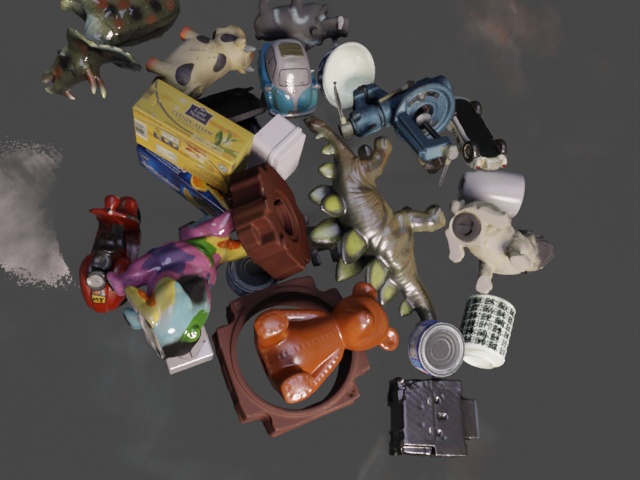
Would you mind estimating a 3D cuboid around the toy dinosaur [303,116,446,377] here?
[{"bbox_3d":[0.099,-0.007,0.891,0.198,0.105,0.471,-34,87,-23],"label":"toy dinosaur"}]

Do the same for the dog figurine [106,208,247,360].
[{"bbox_3d":[-0.172,0.045,0.756,0.219,0.108,0.192,-37,42,-27],"label":"dog figurine"}]

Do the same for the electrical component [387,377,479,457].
[{"bbox_3d":[0.173,0.270,0.819,0.134,0.058,0.115,4,68,-11],"label":"electrical component"}]

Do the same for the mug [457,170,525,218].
[{"bbox_3d":[0.311,-0.079,0.995,0.107,0.080,0.109,12,74,3],"label":"mug"}]

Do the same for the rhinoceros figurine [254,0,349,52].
[{"bbox_3d":[-0.036,-0.427,1.056,0.190,0.073,0.112,-5,68,-15],"label":"rhinoceros figurine"}]

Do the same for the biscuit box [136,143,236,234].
[{"bbox_3d":[-0.204,-0.099,0.881,0.203,0.059,0.063,37,64,3],"label":"biscuit box"}]

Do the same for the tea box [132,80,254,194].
[{"bbox_3d":[-0.193,-0.155,0.821,0.170,0.098,0.068,30,63,-2],"label":"tea box"}]

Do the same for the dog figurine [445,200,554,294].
[{"bbox_3d":[0.312,-0.007,0.932,0.190,0.121,0.172,-17,82,-52],"label":"dog figurine"}]

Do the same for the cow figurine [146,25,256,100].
[{"bbox_3d":[-0.200,-0.321,0.965,0.127,0.085,0.195,32,61,8],"label":"cow figurine"}]

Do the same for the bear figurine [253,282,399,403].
[{"bbox_3d":[0.016,0.126,0.711,0.196,0.132,0.120,-19,79,-14],"label":"bear figurine"}]

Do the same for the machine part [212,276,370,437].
[{"bbox_3d":[-0.044,0.167,0.794,0.201,0.087,0.201,-16,72,-21],"label":"machine part"}]

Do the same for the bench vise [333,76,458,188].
[{"bbox_3d":[0.153,-0.206,0.942,0.224,0.128,0.241,-15,46,-13],"label":"bench vise"}]

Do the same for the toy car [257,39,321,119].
[{"bbox_3d":[-0.057,-0.310,0.985,0.109,0.103,0.161,-6,71,-17],"label":"toy car"}]

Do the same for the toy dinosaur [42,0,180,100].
[{"bbox_3d":[-0.331,-0.410,0.958,0.192,0.131,0.405,44,60,-7],"label":"toy dinosaur"}]

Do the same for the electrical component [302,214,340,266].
[{"bbox_3d":[-0.002,-0.003,0.911,0.063,0.021,0.094,-12,70,-19],"label":"electrical component"}]

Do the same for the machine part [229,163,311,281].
[{"bbox_3d":[-0.071,-0.030,0.813,0.056,0.179,0.179,-21,71,15],"label":"machine part"}]

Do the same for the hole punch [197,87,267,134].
[{"bbox_3d":[-0.156,-0.200,0.933,0.142,0.092,0.116,-27,47,-20],"label":"hole punch"}]

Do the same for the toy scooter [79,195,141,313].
[{"bbox_3d":[-0.300,0.007,0.771,0.075,0.135,0.184,10,67,-9],"label":"toy scooter"}]

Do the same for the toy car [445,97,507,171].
[{"bbox_3d":[0.291,-0.205,1.031,0.073,0.056,0.202,-6,53,-14],"label":"toy car"}]

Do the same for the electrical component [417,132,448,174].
[{"bbox_3d":[0.213,-0.178,1.029,0.078,0.045,0.102,-6,69,-46],"label":"electrical component"}]
